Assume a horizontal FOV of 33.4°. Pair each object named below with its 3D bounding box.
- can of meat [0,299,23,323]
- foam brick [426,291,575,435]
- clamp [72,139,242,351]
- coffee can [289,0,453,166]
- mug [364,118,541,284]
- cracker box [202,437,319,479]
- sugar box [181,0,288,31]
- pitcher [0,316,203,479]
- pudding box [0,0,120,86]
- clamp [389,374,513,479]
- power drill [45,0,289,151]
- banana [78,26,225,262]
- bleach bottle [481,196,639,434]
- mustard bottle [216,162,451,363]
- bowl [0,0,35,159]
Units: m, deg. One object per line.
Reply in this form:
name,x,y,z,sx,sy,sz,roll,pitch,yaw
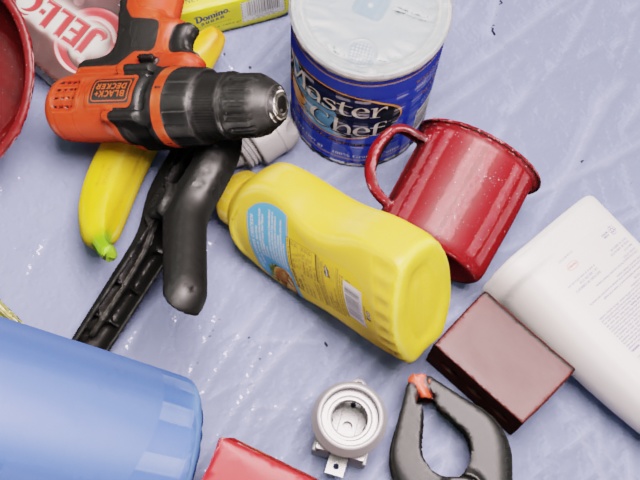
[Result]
can of meat,-0.259,0.054,0.708,0.102,0.057,0.084,42,78,12
foam brick,0.118,0.083,0.706,0.078,0.053,0.051,41,75,13
clamp,-0.091,-0.016,0.699,0.036,0.165,0.210,33,62,-23
coffee can,0.030,-0.124,0.727,0.103,0.140,0.103,0,71,-1
mug,0.080,-0.030,0.719,0.117,0.093,0.081,34,77,-19
cracker box,-0.030,0.245,0.620,0.164,0.072,0.213,26,81,3
sugar box,-0.089,-0.245,0.817,0.093,0.048,0.176,-15,73,-6
pitcher,-0.202,0.114,0.625,0.242,0.149,0.145,18,60,-19
pudding box,-0.189,-0.166,0.791,0.113,0.039,0.090,39,76,12
clamp,0.103,0.165,0.684,0.120,0.039,0.171,-11,75,-4
power drill,-0.086,-0.148,0.705,0.185,0.057,0.187,4,68,29
banana,-0.124,-0.066,0.750,0.070,0.037,0.197,1,60,37
bleach bottle,0.227,0.092,0.697,0.102,0.068,0.251,-36,77,-24
mustard bottle,-0.004,0.001,0.702,0.192,0.096,0.058,29,58,35
bowl,-0.261,-0.114,0.747,0.162,0.055,0.162,0,92,14
